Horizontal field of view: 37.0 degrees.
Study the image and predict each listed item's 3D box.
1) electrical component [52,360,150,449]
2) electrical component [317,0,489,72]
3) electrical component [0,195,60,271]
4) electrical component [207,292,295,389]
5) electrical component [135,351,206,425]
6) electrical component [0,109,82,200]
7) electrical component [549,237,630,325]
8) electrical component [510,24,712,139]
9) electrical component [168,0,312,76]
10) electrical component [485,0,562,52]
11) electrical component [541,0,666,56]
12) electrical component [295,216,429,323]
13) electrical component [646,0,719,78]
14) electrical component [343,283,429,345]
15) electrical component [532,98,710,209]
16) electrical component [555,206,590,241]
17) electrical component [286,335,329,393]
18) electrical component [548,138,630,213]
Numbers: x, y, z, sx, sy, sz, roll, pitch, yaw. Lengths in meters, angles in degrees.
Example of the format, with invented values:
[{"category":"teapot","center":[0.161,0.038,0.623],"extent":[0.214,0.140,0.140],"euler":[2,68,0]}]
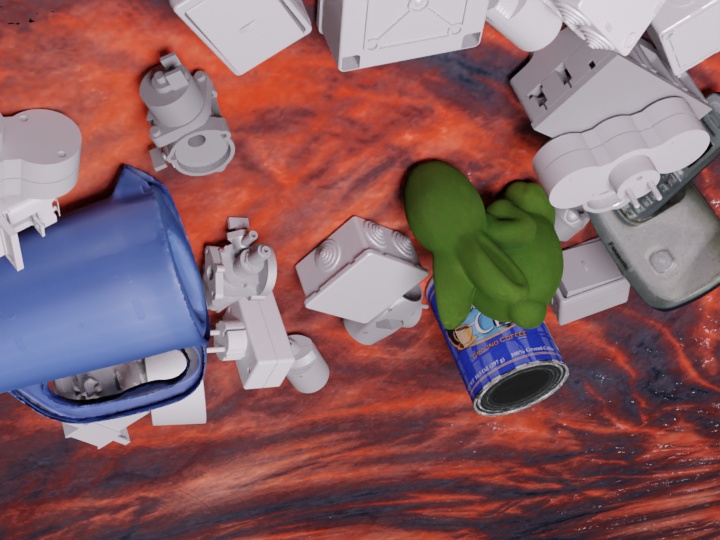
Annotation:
[{"category":"electrical component","center":[-0.228,0.082,0.924],"extent":[0.063,0.121,0.079],"euler":[-32,148,12]},{"category":"electrical component","center":[0.030,-0.195,0.716],"extent":[0.109,0.056,0.108],"euler":[-13,148,-13]},{"category":"electrical component","center":[-0.254,-0.045,0.765],"extent":[0.064,0.081,0.042],"euler":[-32,156,-29]},{"category":"electrical component","center":[-0.113,0.065,1.005],"extent":[0.076,0.083,0.047],"euler":[-2,144,-29]},{"category":"electrical component","center":[-0.179,0.091,0.988],"extent":[0.060,0.108,0.108],"euler":[-7,147,-12]},{"category":"electrical component","center":[-0.256,-0.086,0.715],"extent":[0.138,0.052,0.073],"euler":[-6,145,-23]},{"category":"electrical component","center":[0.247,0.007,1.155],"extent":[0.096,0.061,0.061],"euler":[-20,149,-3]},{"category":"electrical component","center":[0.207,-0.147,0.892],"extent":[0.150,0.061,0.089],"euler":[14,135,-44]},{"category":"electrical component","center":[-0.081,-0.175,0.675],"extent":[0.062,0.061,0.096],"euler":[-29,148,12]},{"category":"electrical component","center":[0.109,-0.194,0.777],"extent":[0.043,0.043,0.081],"euler":[-37,146,24]},{"category":"electrical component","center":[0.180,-0.210,0.762],"extent":[0.100,0.048,0.099],"euler":[24,103,-50]},{"category":"electrical component","center":[0.000,0.000,1.007],"extent":[0.100,0.048,0.100],"euler":[-39,145,27]},{"category":"electrical component","center":[0.257,-0.202,0.845],"extent":[0.062,0.061,0.096],"euler":[-31,156,15]},{"category":"electrical component","center":[0.036,0.039,1.094],"extent":[0.079,0.043,0.077],"euler":[9,138,-42]},{"category":"electrical component","center":[0.217,-0.081,0.866],"extent":[0.138,0.073,0.052],"euler":[-20,148,-2]},{"category":"electrical component","center":[0.191,-0.046,1.058],"extent":[0.043,0.043,0.062],"euler":[10,138,-41]},{"category":"electrical component","center":[-0.063,0.093,1.118],"extent":[0.043,0.043,0.081],"euler":[-23,149,2]},{"category":"electrical component","center":[0.218,-0.092,0.987],"extent":[0.095,0.059,0.053],"euler":[9,137,-40]}]
